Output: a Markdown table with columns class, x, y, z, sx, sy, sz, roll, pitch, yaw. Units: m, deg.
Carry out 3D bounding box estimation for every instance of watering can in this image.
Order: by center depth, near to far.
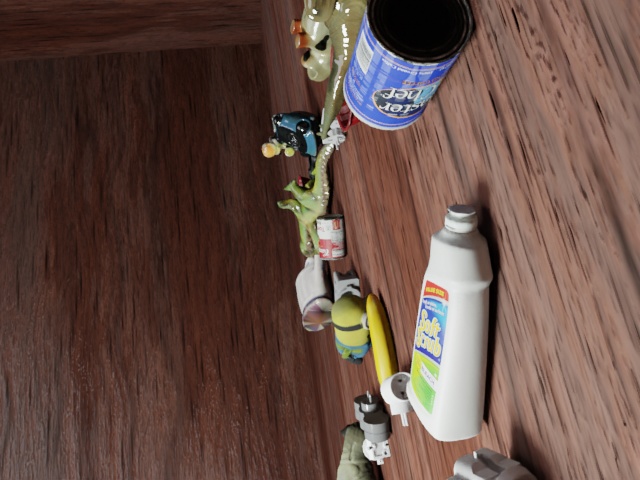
| class | x | y | z | sx | sy | sz | roll | pitch | yaw |
| --- | --- | --- | --- | --- | --- | --- | --- | --- | --- |
| watering can | -0.012 | 0.131 | 1.588 | 0.230 | 0.104 | 0.339 | -105 | 21 | -45 |

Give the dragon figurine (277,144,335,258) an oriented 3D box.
| class | x | y | z | sx | sy | sz | roll | pitch | yaw |
| --- | --- | --- | --- | --- | --- | --- | --- | --- | --- |
| dragon figurine | 0.004 | -0.070 | 1.384 | 0.245 | 0.123 | 0.403 | 63 | 154 | 13 |
